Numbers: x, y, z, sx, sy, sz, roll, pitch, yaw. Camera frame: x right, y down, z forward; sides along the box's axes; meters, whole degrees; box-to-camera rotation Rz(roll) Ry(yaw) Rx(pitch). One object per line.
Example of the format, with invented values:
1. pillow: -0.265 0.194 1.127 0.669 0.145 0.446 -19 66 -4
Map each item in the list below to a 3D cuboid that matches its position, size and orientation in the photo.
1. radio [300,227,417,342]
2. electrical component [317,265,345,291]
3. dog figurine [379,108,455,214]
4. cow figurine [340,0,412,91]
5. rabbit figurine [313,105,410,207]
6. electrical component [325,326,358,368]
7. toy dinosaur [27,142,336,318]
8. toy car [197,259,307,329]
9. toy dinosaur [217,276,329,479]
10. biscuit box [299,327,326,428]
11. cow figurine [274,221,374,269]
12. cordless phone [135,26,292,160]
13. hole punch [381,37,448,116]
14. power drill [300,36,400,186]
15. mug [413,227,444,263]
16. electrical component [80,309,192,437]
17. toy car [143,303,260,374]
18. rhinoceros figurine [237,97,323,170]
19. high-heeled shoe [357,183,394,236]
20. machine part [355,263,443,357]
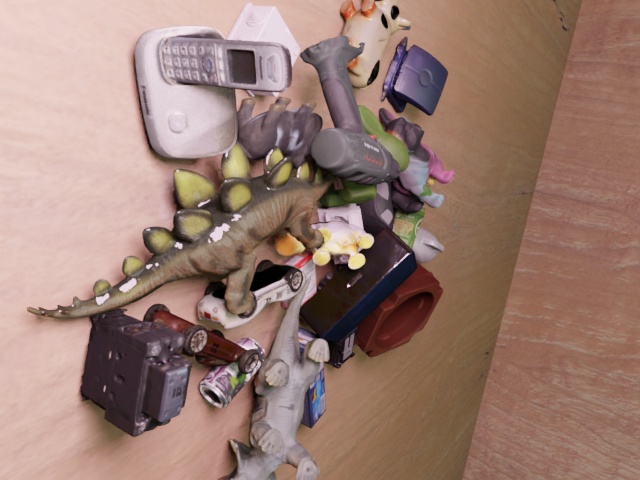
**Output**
1. radio: 0.078 0.090 1.013 0.229 0.073 0.131 -43 158 2
2. electrical component: 0.021 0.085 1.050 0.063 0.021 0.094 -30 158 -32
3. dog figurine: 0.168 -0.167 1.126 0.219 0.192 0.108 43 65 -19
4. cow figurine: 0.088 -0.347 0.911 0.127 0.086 0.195 30 76 -53
5. rabbit figurine: 0.074 -0.146 0.944 0.170 0.121 0.159 -19 89 -28
6. electrical component: 0.044 0.203 1.147 0.075 0.048 0.119 -21 123 -54
7. toy dinosaur: -0.125 -0.010 0.694 0.471 0.105 0.198 -40 140 -30
8. toy car: -0.099 0.079 0.822 0.202 0.074 0.056 -23 120 -53
9. toy dinosaur: -0.073 0.274 0.912 0.131 0.192 0.405 23 67 -21
10. biscuit box: -0.030 0.268 1.039 0.059 0.063 0.202 -39 136 -46
11. cow figurine: -0.002 -0.005 0.918 0.167 0.098 0.068 7 111 -21
12. cordless phone: -0.105 -0.155 0.588 0.089 0.184 0.146 -40 136 -50
13. hole punch: 0.194 -0.324 1.097 0.115 0.092 0.142 30 82 -55
14. power drill: 0.047 -0.180 0.789 0.232 0.086 0.207 -17 99 -61
15. mug: 0.246 0.007 1.332 0.107 0.110 0.080 30 82 -46
16. electrical component: -0.210 0.151 0.616 0.058 0.134 0.114 -6 107 -58
17. toy car: -0.159 0.144 0.741 0.053 0.089 0.202 -65 150 -14
18. rhinoceros figurine: -0.046 -0.153 0.796 0.190 0.073 0.112 -11 113 -56
19. high-heeled shoe: 0.115 -0.104 1.087 0.248 0.086 0.145 58 46 -56
20. machine part: 0.166 0.155 1.211 0.201 0.087 0.200 -13 136 -38
